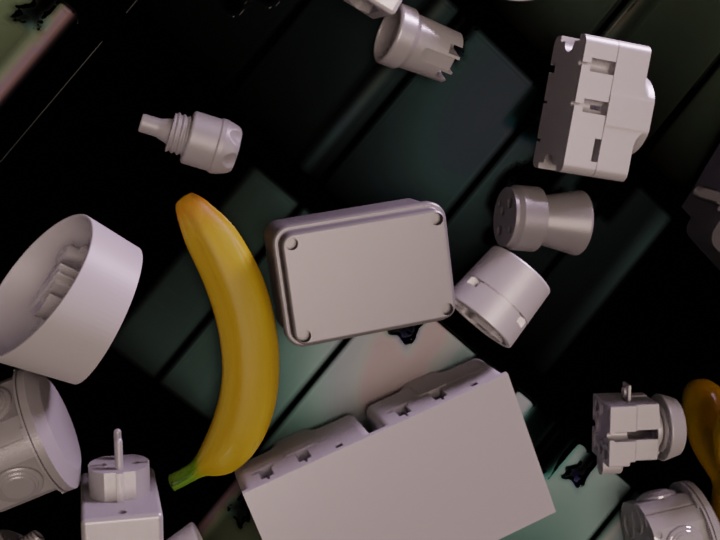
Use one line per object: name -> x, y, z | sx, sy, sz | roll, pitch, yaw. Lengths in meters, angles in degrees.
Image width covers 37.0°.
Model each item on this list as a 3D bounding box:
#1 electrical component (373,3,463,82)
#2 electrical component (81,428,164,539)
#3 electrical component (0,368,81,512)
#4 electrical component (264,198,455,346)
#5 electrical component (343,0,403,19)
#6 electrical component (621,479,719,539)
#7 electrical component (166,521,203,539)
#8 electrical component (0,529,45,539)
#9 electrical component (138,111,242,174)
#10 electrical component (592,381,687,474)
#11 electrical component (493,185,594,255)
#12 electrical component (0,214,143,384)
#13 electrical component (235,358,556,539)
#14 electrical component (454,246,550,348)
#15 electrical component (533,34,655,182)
electrical component -> 0.038, -0.144, 0.689 | 0.046, 0.040, 0.040 | 17, 95, -22
electrical component -> -0.149, 0.137, 0.664 | 0.047, 0.083, 0.075 | -2, 100, -14
electrical component -> -0.204, 0.101, 0.647 | 0.051, 0.080, 0.080 | -22, 104, -5
electrical component -> 0.000, 0.000, 0.694 | 0.113, 0.057, 0.078 | -10, 102, -13
electrical component -> -0.001, -0.210, 0.663 | 0.083, 0.047, 0.075 | 29, 91, -17
electrical component -> 0.226, 0.195, 0.775 | 0.051, 0.080, 0.080 | -12, 102, -7
electrical component -> -0.126, 0.196, 0.700 | 0.055, 0.045, 0.045 | -23, 104, -9
electrical component -> -0.229, 0.197, 0.674 | 0.043, 0.043, 0.081 | 42, 87, -17
electrical component -> -0.106, -0.082, 0.665 | 0.061, 0.035, 0.035 | 16, 95, -14
electrical component -> 0.200, 0.113, 0.772 | 0.055, 0.048, 0.066 | -2, 99, -7
electrical component -> 0.123, -0.034, 0.727 | 0.055, 0.045, 0.045 | 4, 98, -15
electrical component -> -0.173, 0.017, 0.633 | 0.064, 0.099, 0.099 | 28, 92, -24
electrical component -> 0.022, 0.146, 0.722 | 0.186, 0.060, 0.105 | -23, 104, -10
electrical component -> 0.094, 0.017, 0.723 | 0.055, 0.055, 0.047 | 42, 83, -17
electrical component -> 0.158, -0.108, 0.720 | 0.056, 0.050, 0.089 | 7, 98, -15
